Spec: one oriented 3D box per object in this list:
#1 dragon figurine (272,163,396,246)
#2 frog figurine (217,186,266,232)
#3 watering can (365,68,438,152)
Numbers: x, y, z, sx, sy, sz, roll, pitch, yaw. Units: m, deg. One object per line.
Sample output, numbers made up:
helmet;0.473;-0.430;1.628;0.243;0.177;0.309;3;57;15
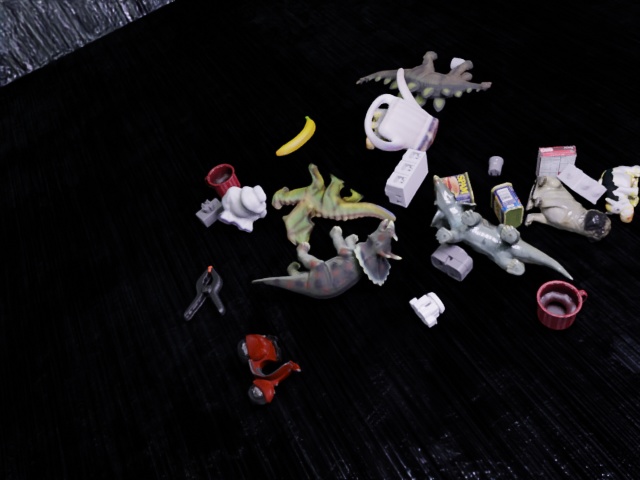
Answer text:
dragon figurine;0.005;-0.077;1.528;0.416;0.120;0.243;36;87;37
frog figurine;-0.222;-0.116;1.562;0.137;0.156;0.125;36;32;1
watering can;0.274;-0.397;1.625;0.224;0.102;0.355;29;60;0
